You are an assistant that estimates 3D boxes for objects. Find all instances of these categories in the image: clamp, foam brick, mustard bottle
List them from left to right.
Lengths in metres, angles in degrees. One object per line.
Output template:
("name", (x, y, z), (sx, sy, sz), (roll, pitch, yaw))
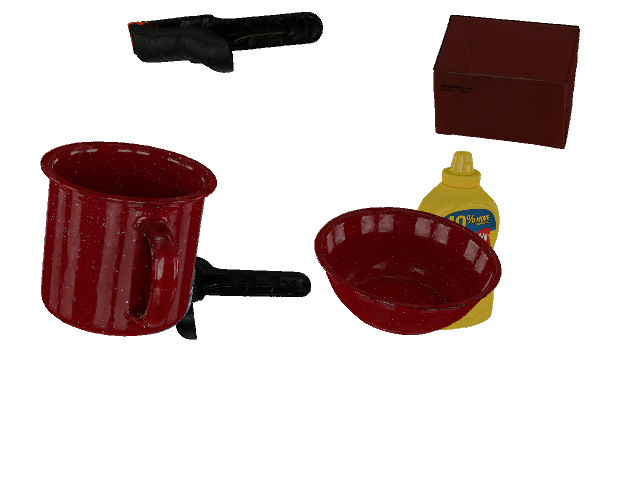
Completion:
("clamp", (-0.138, 0.048, 1.085), (0.210, 0.036, 0.164), (12, 21, 35))
("clamp", (-0.085, -0.165, 0.866), (0.120, 0.039, 0.172), (-18, 25, -40))
("mustard bottle", (0.146, -0.002, 1.150), (0.096, 0.192, 0.058), (-5, 20, -22))
("foam brick", (0.109, -0.093, 0.622), (0.078, 0.051, 0.053), (10, -38, 16))

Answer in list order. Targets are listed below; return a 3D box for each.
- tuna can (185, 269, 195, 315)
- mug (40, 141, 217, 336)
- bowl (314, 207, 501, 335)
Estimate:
("tuna can", (-0.143, 0.034, 0.843), (0.086, 0.034, 0.086), (6, 40, -5))
("mug", (-0.101, 0.004, 0.569), (0.093, 0.081, 0.117), (-3, 25, -31))
("bowl", (0.072, 0.034, 0.924), (0.162, 0.055, 0.162), (5, 30, -3))
